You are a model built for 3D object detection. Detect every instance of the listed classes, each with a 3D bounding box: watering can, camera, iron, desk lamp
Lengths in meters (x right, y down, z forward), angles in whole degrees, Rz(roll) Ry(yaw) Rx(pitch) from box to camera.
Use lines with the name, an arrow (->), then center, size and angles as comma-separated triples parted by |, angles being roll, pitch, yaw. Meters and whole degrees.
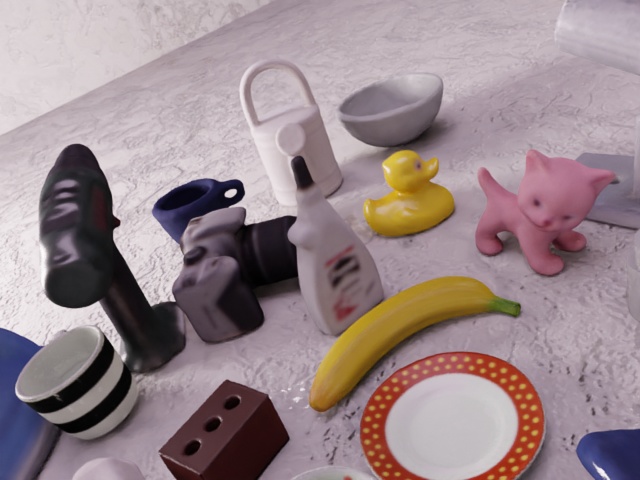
watering can -> -0.040, -0.150, 0.778 | 0.101, 0.194, 0.172 | -31, 31, -17
camera -> -0.077, 0.019, 0.618 | 0.136, 0.101, 0.143 | -15, 30, 10
iron -> -0.322, 0.164, 0.489 | 0.118, 0.142, 0.258 | -17, 30, 6
desk lamp -> 0.292, -0.118, 0.500 | 0.118, 0.214, 0.202 | -38, 34, -27

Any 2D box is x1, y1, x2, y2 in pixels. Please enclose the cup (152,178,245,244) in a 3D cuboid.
cup -> -0.141, -0.024, 0.733 | 0.118, 0.095, 0.091 | -21, 30, 0

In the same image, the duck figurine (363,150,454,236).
duck figurine -> 0.095, -0.059, 0.653 | 0.104, 0.086, 0.077 | -19, 30, 4

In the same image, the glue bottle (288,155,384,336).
glue bottle -> 0.005, 0.002, 0.521 | 0.078, 0.173, 0.037 | -37, 34, -26

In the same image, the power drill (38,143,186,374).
power drill -> -0.217, 0.024, 0.587 | 0.075, 0.209, 0.229 | -24, 30, -5

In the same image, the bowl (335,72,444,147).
bowl -> 0.111, -0.188, 0.868 | 0.167, 0.075, 0.167 | -15, 30, 9

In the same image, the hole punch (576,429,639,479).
hole punch -> 0.188, 0.135, 0.270 | 0.101, 0.091, 0.108 | -22, 30, -3

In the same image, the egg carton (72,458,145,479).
egg carton -> -0.144, 0.213, 0.370 | 0.107, 0.069, 0.149 | -36, 33, -25

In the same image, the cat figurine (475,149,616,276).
cat figurine -> 0.196, -0.037, 0.521 | 0.067, 0.118, 0.127 | -35, 33, -24
